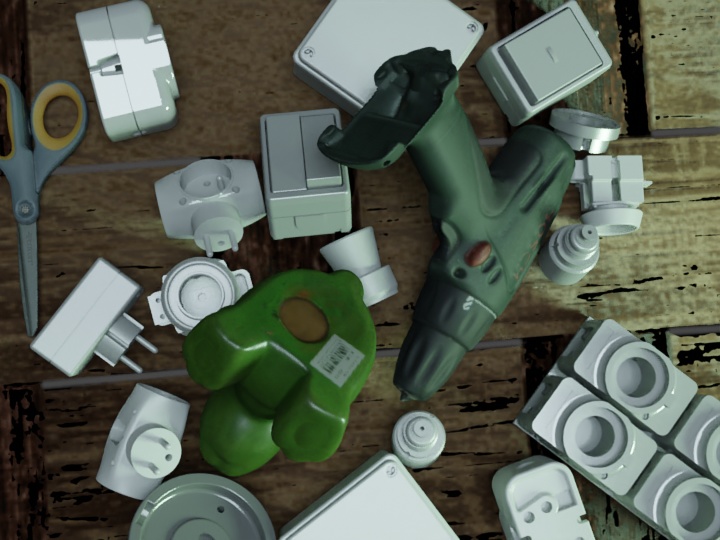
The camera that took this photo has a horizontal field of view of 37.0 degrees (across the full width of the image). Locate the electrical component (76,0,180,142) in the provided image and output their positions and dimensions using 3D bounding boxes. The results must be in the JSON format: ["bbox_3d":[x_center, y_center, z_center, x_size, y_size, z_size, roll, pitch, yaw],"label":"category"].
[{"bbox_3d":[-0.173,-0.151,0.815,0.059,0.054,0.095,-15,88,-6],"label":"electrical component"}]

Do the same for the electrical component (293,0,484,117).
[{"bbox_3d":[0.020,-0.170,0.834,0.109,0.056,0.108,35,84,-3],"label":"electrical component"}]

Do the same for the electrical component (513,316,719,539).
[{"bbox_3d":[0.230,0.133,0.835,0.186,0.060,0.105,37,84,-3],"label":"electrical component"}]

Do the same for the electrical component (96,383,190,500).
[{"bbox_3d":[-0.155,0.130,0.789,0.043,0.079,0.077,25,84,-25],"label":"electrical component"}]

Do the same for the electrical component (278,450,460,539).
[{"bbox_3d":[0.011,0.210,0.811,0.109,0.056,0.108,-37,91,-6],"label":"electrical component"}]

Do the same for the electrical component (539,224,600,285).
[{"bbox_3d":[0.166,-0.016,0.832,0.040,0.078,0.040,2,72,-6],"label":"electrical component"}]

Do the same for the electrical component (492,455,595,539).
[{"bbox_3d":[0.141,0.193,0.824,0.054,0.059,0.095,-19,89,-6],"label":"electrical component"}]

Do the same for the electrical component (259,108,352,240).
[{"bbox_3d":[-0.042,-0.080,0.807,0.062,0.061,0.096,-6,59,-3],"label":"electrical component"}]

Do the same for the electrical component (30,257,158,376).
[{"bbox_3d":[-0.188,0.046,0.806,0.076,0.047,0.083,37,83,-4],"label":"electrical component"}]

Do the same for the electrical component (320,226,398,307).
[{"bbox_3d":[0.000,0.000,0.828,0.045,0.045,0.055,-24,90,-6],"label":"electrical component"}]

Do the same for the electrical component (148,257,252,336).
[{"bbox_3d":[-0.119,0.020,0.809,0.078,0.057,0.058,-15,88,-6],"label":"electrical component"}]

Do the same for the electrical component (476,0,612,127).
[{"bbox_3d":[0.150,-0.166,0.844,0.096,0.061,0.061,-31,90,-7],"label":"electrical component"}]

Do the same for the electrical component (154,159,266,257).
[{"bbox_3d":[-0.110,-0.041,0.808,0.077,0.044,0.079,-13,50,-6],"label":"electrical component"}]

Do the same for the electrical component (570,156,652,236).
[{"bbox_3d":[0.198,-0.058,0.851,0.066,0.048,0.055,-1,79,-6],"label":"electrical component"}]

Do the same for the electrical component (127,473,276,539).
[{"bbox_3d":[-0.121,0.210,0.785,0.108,0.060,0.108,12,54,-18],"label":"electrical component"}]

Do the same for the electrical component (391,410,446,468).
[{"bbox_3d":[0.045,0.126,0.812,0.040,0.078,0.040,0,73,0],"label":"electrical component"}]
